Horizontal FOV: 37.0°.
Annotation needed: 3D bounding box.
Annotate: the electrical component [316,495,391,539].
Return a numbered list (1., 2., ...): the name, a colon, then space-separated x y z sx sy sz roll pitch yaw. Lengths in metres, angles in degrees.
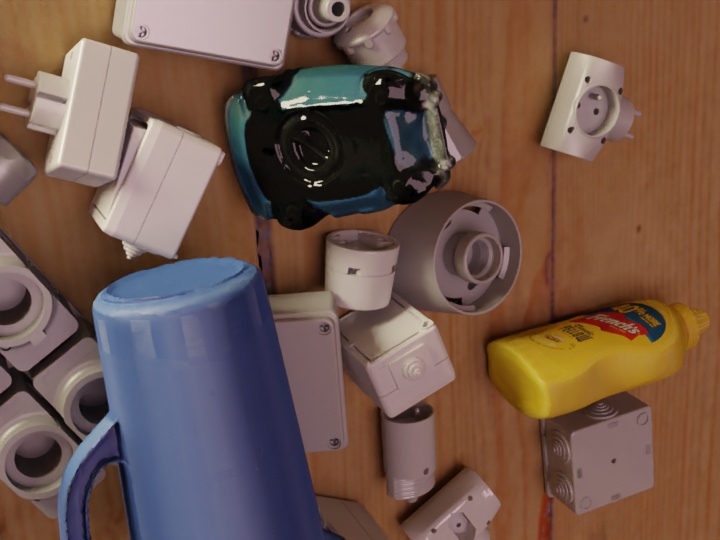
1. electrical component: -0.010 0.228 0.848 0.061 0.096 0.061 16 100 -27

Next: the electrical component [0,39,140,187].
1. electrical component: -0.189 -0.103 0.681 0.076 0.047 0.083 13 82 -27

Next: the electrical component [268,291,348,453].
1. electrical component: -0.066 0.076 0.781 0.109 0.056 0.108 -4 109 0

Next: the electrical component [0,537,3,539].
1. electrical component: -0.299 0.196 0.740 0.079 0.044 0.077 -42 118 -7

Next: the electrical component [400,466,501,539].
1. electrical component: 0.086 0.220 0.918 0.077 0.043 0.079 -40 118 -8

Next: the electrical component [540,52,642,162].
1. electrical component: 0.191 -0.125 0.856 0.079 0.044 0.077 13 100 -26

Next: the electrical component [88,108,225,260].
1. electrical component: -0.144 -0.054 0.721 0.061 0.062 0.096 23 96 -28

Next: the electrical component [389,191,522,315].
1. electrical component: 0.076 -0.012 0.844 0.099 0.064 0.099 -7 102 -34

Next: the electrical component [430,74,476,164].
1. electrical component: 0.054 -0.112 0.803 0.044 0.044 0.065 -33 111 -11

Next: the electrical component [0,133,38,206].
1. electrical component: -0.241 -0.056 0.687 0.062 0.043 0.043 -46 118 -6

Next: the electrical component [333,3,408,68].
1. electrical component: 0.014 -0.156 0.770 0.048 0.048 0.062 -40 124 -8

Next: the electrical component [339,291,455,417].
1. electrical component: 0.027 0.067 0.814 0.062 0.096 0.061 -30 119 -13

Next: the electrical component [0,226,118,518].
1. electrical component: -0.229 0.067 0.722 0.105 0.060 0.186 -40 117 -8

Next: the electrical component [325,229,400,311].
1. electrical component: 0.000 0.000 0.806 0.055 0.055 0.047 -2 110 -23

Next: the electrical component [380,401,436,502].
1. electrical component: 0.040 0.152 0.876 0.043 0.043 0.081 -11 110 -21

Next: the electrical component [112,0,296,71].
1. electrical component: -0.098 -0.194 0.701 0.109 0.056 0.108 5 104 -25

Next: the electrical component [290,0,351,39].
1. electrical component: -0.026 -0.180 0.733 0.048 0.062 0.048 -7 109 -22

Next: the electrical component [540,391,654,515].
1. electrical component: 0.212 0.159 0.951 0.100 0.048 0.099 -15 111 -19
